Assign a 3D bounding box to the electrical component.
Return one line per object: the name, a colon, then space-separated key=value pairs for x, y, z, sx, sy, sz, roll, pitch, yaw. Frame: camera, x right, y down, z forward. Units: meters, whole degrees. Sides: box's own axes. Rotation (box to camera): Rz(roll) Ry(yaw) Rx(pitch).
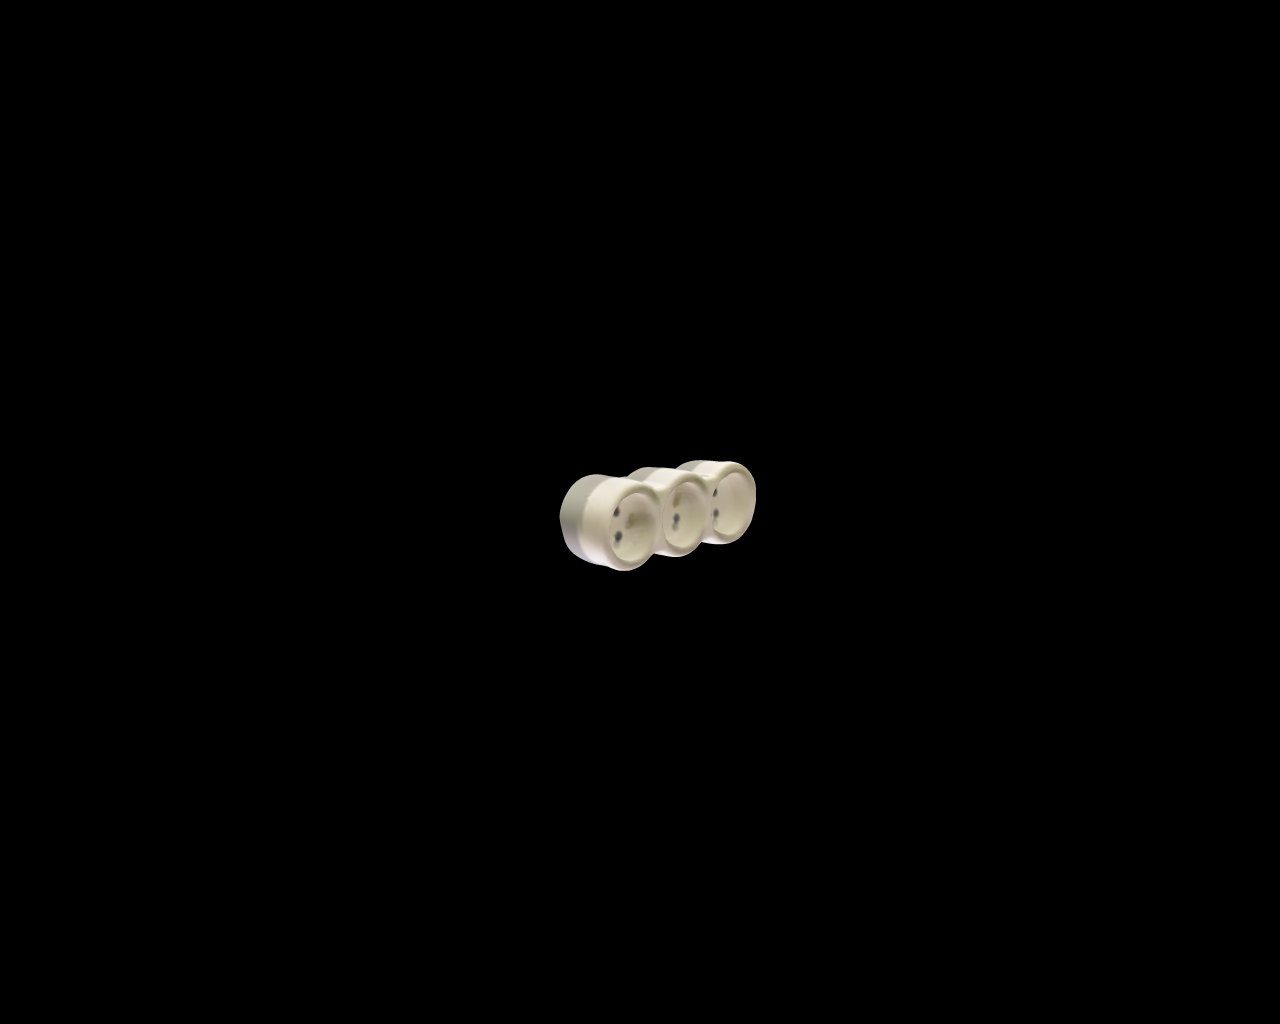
electrical component: x=0.001 y=-0.003 z=0.650 sx=0.074 sy=0.052 sz=0.138 roll=10 pitch=15 yaw=42
